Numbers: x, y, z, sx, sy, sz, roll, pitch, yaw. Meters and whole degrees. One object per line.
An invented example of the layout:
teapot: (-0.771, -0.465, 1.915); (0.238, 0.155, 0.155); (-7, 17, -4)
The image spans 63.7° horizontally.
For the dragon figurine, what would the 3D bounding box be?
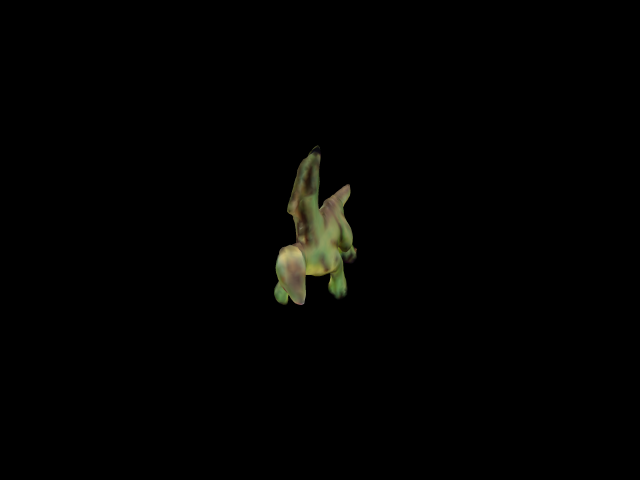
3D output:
dragon figurine: (0.003, -0.043, 0.850); (0.122, 0.237, 0.420); (8, 45, 8)
